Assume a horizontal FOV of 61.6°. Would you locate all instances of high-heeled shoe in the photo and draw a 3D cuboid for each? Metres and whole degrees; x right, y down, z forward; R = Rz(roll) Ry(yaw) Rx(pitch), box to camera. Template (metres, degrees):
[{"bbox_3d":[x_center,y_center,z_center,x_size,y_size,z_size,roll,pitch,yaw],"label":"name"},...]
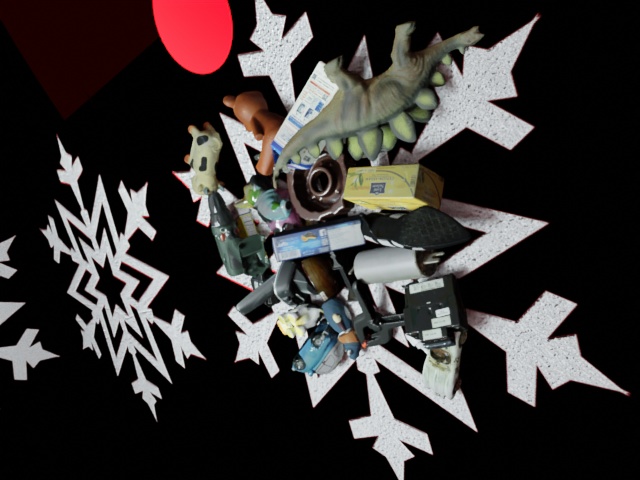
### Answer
[{"bbox_3d":[0.184,-0.011,1.050,0.249,0.145,0.086,16,81,30],"label":"high-heeled shoe"}]

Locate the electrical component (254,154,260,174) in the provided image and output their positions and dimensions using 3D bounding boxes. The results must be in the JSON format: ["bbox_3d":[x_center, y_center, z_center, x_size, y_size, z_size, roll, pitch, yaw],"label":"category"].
[{"bbox_3d":[-0.125,-0.195,1.331,0.094,0.021,0.063,-7,101,46],"label":"electrical component"}]

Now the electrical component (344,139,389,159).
[{"bbox_3d":[0.094,-0.210,1.097,0.102,0.045,0.078,-6,130,48],"label":"electrical component"}]

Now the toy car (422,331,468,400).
[{"bbox_3d":[0.256,0.242,1.113,0.074,0.056,0.201,19,119,38],"label":"toy car"}]

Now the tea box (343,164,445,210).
[{"bbox_3d":[0.142,-0.100,1.043,0.170,0.098,0.068,2,79,45],"label":"tea box"}]

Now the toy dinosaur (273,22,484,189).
[{"bbox_3d":[0.079,-0.246,0.988,0.472,0.105,0.198,-23,102,25],"label":"toy dinosaur"}]

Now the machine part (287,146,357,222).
[{"bbox_3d":[0.008,-0.126,1.171,0.180,0.056,0.179,1,92,36],"label":"machine part"}]

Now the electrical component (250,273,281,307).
[{"bbox_3d":[-0.151,0.117,1.466,0.075,0.048,0.119,10,113,41],"label":"electrical component"}]

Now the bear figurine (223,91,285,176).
[{"bbox_3d":[-0.137,-0.257,1.248,0.196,0.120,0.131,38,133,29],"label":"bear figurine"}]

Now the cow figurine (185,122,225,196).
[{"bbox_3d":[-0.309,-0.207,1.467,0.127,0.085,0.194,43,131,32],"label":"cow figurine"}]

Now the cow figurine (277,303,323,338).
[{"bbox_3d":[-0.052,0.200,1.384,0.068,0.098,0.167,60,156,-1],"label":"cow figurine"}]

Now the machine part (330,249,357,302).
[{"bbox_3d":[0.059,0.075,1.233,0.039,0.084,0.138,-17,105,15],"label":"machine part"}]

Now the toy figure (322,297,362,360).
[{"bbox_3d":[0.058,0.213,1.290,0.058,0.064,0.154,-35,80,32],"label":"toy figure"}]

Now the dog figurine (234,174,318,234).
[{"bbox_3d":[-0.114,-0.063,1.318,0.219,0.108,0.191,13,118,45],"label":"dog figurine"}]

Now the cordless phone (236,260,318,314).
[{"bbox_3d":[-0.104,0.134,1.305,0.184,0.146,0.089,-36,63,2],"label":"cordless phone"}]

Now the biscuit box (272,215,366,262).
[{"bbox_3d":[-0.002,-0.004,1.181,0.203,0.063,0.059,-11,102,7],"label":"biscuit box"}]

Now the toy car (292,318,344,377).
[{"bbox_3d":[0.007,0.279,1.351,0.103,0.109,0.161,36,120,0],"label":"toy car"}]

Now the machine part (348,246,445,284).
[{"bbox_3d":[0.155,0.048,1.118,0.243,0.079,0.079,-13,97,47],"label":"machine part"}]

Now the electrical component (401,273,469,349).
[{"bbox_3d":[0.224,0.143,1.049,0.115,0.058,0.134,-15,64,30],"label":"electrical component"}]

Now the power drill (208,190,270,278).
[{"bbox_3d":[-0.215,-0.002,1.362,0.208,0.086,0.231,20,127,49],"label":"power drill"}]
